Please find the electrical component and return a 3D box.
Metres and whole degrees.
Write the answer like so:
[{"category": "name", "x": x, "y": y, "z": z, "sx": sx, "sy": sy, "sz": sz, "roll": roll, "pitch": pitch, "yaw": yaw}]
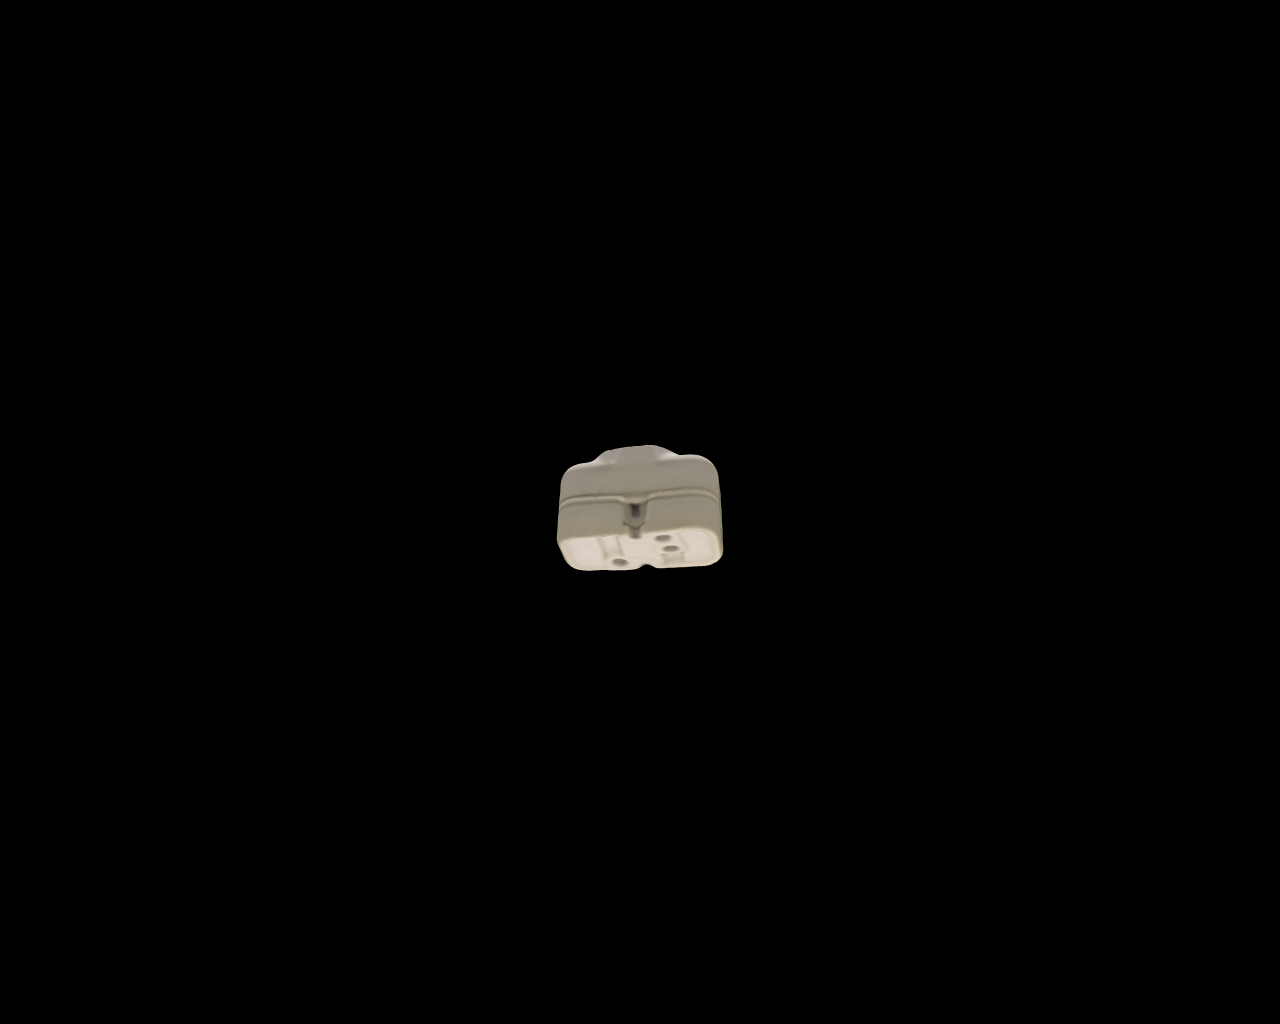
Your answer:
[{"category": "electrical component", "x": 0.001, "y": -0.003, "z": 0.650, "sx": 0.095, "sy": 0.059, "sz": 0.053, "roll": -4, "pitch": -28, "yaw": 7}]
